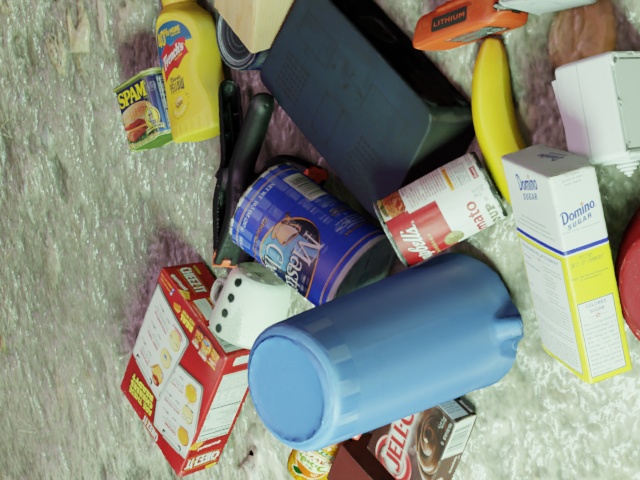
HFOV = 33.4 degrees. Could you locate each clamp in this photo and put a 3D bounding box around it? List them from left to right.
[{"bbox_3d":[-0.095,-0.075,1.175,0.165,0.036,0.210,-130,47,-64],"label":"clamp"},{"bbox_3d":[-0.060,-0.056,1.202,0.172,0.039,0.120,-34,74,40],"label":"clamp"}]

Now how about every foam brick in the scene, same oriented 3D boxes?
[{"bbox_3d":[0.054,0.250,1.112,0.078,0.052,0.051,45,128,35],"label":"foam brick"}]

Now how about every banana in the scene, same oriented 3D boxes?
[{"bbox_3d":[0.174,-0.081,0.932,0.070,0.037,0.198,-34,71,21],"label":"banana"}]

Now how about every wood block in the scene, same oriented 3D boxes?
[{"bbox_3d":[-0.044,-0.301,1.049,0.090,0.090,0.206,53,153,30],"label":"wood block"}]

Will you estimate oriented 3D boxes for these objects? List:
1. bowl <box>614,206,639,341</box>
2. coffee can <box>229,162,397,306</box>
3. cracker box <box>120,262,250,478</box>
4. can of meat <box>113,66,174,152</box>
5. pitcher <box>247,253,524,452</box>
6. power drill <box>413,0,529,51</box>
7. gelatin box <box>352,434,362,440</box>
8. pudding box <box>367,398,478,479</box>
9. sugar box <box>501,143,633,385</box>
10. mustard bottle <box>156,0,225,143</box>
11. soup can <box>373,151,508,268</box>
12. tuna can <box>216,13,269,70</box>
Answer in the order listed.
[{"bbox_3d":[0.281,0.034,0.810,0.162,0.055,0.162,12,106,47],"label":"bowl"},{"bbox_3d":[-0.007,0.001,1.078,0.140,0.102,0.103,37,124,23],"label":"coffee can"},{"bbox_3d":[-0.161,0.161,1.333,0.164,0.071,0.214,49,131,34],"label":"cracker box"},{"bbox_3d":[-0.210,-0.163,1.343,0.102,0.057,0.084,-16,87,50],"label":"can of meat"},{"bbox_3d":[0.049,0.099,0.944,0.145,0.242,0.149,48,130,25],"label":"pitcher"},{"bbox_3d":[0.110,-0.269,0.952,0.185,0.057,0.187,-8,91,49],"label":"power drill"},{"bbox_3d":[0.048,0.148,1.084,0.030,0.073,0.089,25,123,0],"label":"gelatin box"},{"bbox_3d":[0.100,0.192,1.059,0.090,0.039,0.114,42,126,38],"label":"pudding box"},{"bbox_3d":[0.197,0.017,0.853,0.093,0.048,0.176,-133,29,-70],"label":"sugar box"},{"bbox_3d":[-0.155,-0.217,1.267,0.096,0.058,0.191,-14,86,54],"label":"mustard bottle"},{"bbox_3d":[0.108,-0.027,0.955,0.102,0.068,0.068,-28,72,9],"label":"soup can"},{"bbox_3d":[-0.080,-0.233,1.196,0.086,0.033,0.086,12,105,48],"label":"tuna can"}]
